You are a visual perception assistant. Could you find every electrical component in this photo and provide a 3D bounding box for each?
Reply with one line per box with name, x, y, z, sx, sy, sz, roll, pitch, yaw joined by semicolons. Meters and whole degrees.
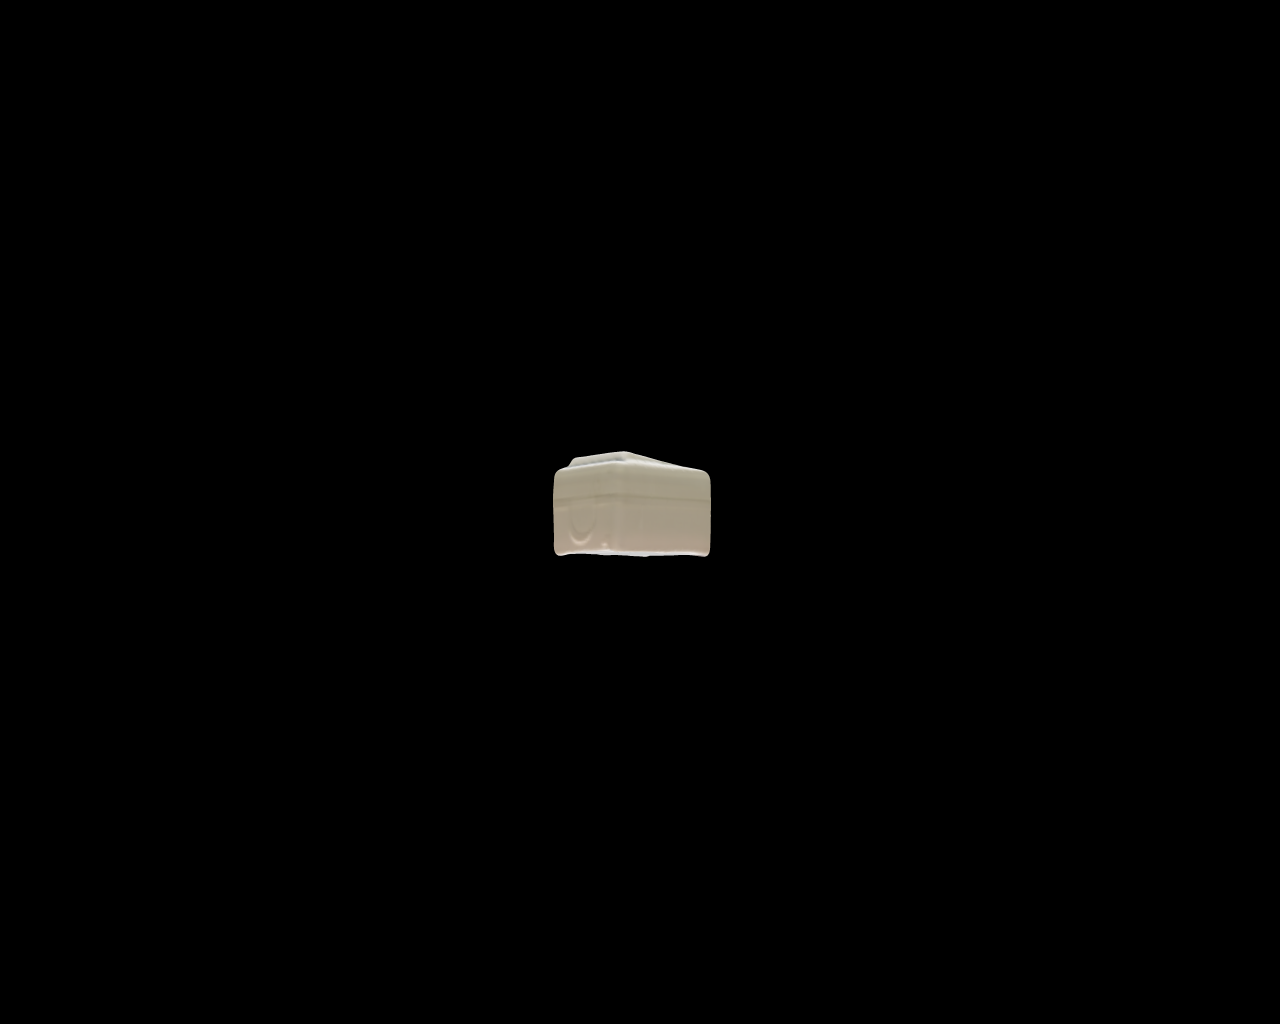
electrical component;0.001;-0.003;0.650;0.096;0.061;0.061;4;-6;-43
